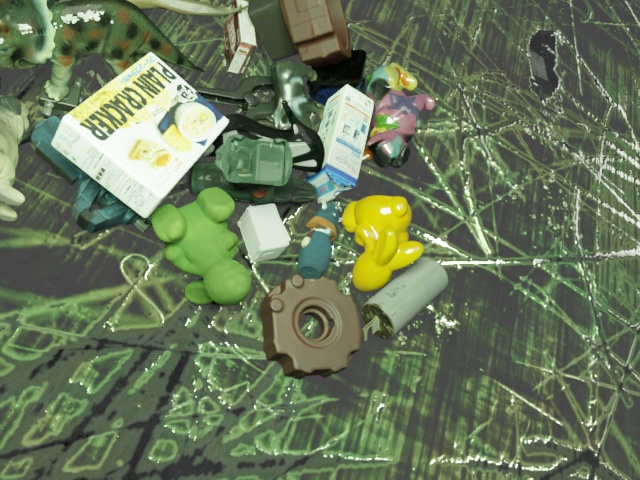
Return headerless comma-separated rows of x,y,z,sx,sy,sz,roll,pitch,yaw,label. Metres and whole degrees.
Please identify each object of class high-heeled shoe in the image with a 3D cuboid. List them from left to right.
-0.120,-0.152,0.959,0.086,0.249,0.145,-93,161,-58,high-heeled shoe

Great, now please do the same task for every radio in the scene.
-0.083,-0.483,1.096,0.073,0.131,0.230,-11,53,17,radio

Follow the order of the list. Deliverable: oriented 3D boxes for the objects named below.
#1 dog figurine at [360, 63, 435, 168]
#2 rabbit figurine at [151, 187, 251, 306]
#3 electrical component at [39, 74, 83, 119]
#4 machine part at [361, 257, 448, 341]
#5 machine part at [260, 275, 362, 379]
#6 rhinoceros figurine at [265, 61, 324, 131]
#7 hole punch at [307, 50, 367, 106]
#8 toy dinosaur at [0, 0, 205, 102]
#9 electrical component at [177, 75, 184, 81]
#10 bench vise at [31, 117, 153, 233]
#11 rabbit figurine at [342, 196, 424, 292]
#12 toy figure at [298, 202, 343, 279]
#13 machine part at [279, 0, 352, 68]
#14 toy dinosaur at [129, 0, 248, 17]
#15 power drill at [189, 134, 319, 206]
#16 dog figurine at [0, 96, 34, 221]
0.132,-0.249,1.122,0.191,0.108,0.219,46,58,0,dog figurine
-0.170,0.036,0.808,0.121,0.159,0.170,-21,62,-30,rabbit figurine
-0.430,-0.238,0.895,0.063,0.021,0.094,11,61,-22,electrical component
0.157,0.102,0.979,0.243,0.079,0.079,-33,83,-33,machine part
-0.013,0.142,0.892,0.179,0.056,0.179,11,63,-22,machine part
-0.051,-0.244,1.023,0.112,0.073,0.190,-12,99,-56,rhinoceros figurine
0.040,-0.335,1.140,0.116,0.092,0.142,6,62,14,hole punch
-0.357,-0.325,0.849,0.405,0.192,0.131,-20,74,-34,toy dinosaur
-0.242,-0.222,0.937,0.048,0.074,0.119,-18,62,-30,electrical component
-0.309,-0.133,0.845,0.223,0.129,0.240,40,63,-2,bench vise
0.115,0.013,0.975,0.122,0.162,0.173,26,75,-27,rabbit figurine
-0.002,-0.004,0.967,0.058,0.064,0.154,3,52,17,toy figure
-0.011,-0.440,1.029,0.201,0.087,0.200,-44,120,-70,machine part
-0.373,-0.455,0.961,0.471,0.105,0.198,17,58,-8,toy dinosaur
-0.097,-0.106,0.884,0.232,0.207,0.086,5,87,-12,power drill
-0.464,-0.142,0.749,0.121,0.172,0.190,14,68,-32,dog figurine
